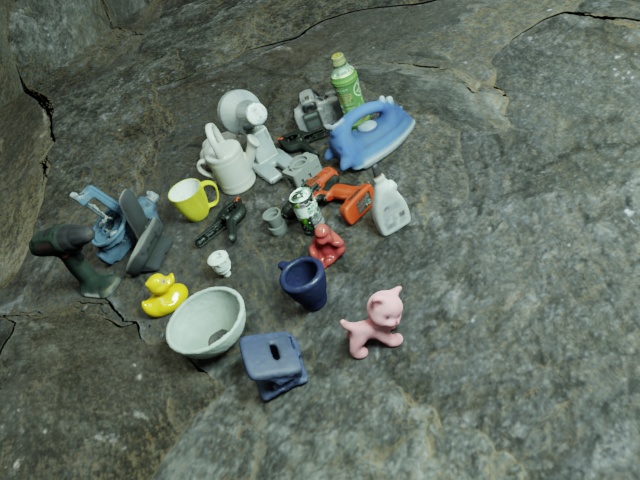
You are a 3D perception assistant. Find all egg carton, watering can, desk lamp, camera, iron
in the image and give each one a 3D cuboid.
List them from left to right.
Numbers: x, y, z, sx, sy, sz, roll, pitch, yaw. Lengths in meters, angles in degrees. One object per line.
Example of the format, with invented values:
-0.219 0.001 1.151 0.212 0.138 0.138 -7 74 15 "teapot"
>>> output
-0.274 -0.262 1.659 0.150 0.070 0.107 -14 41 11 "egg carton"
-0.243 -0.226 1.506 0.173 0.194 0.100 -32 41 -9 "watering can"
-0.167 -0.287 1.522 0.118 0.214 0.202 -36 41 -14 "desk lamp"
-0.012 -0.396 1.656 0.143 0.101 0.136 -19 40 5 "camera"
0.125 -0.287 1.440 0.258 0.142 0.118 -35 41 -13 "iron"

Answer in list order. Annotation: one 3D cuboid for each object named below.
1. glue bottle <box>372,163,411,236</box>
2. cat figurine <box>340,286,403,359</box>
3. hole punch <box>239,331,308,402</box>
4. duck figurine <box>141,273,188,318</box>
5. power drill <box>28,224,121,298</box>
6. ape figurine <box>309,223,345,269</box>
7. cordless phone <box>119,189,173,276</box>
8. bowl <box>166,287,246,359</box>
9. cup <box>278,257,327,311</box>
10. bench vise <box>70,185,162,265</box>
0.136 -0.090 1.193 0.078 0.173 0.037 -30 40 -7 "glue bottle"
0.096 0.137 1.007 0.128 0.118 0.067 -22 40 2 "cat figurine"
-0.084 0.213 1.030 0.101 0.091 0.108 -26 40 -3 "hole punch"
-0.355 0.115 1.271 0.105 0.086 0.077 -34 41 -12 "duck figurine"
-0.570 0.044 1.355 0.228 0.209 0.076 1 46 26 "power drill"
0.011 0.004 1.213 0.077 0.092 0.076 -6 43 20 "ape figurine"
-0.450 -0.019 1.385 0.094 0.185 0.147 -10 42 15 "cordless phone"
-0.216 0.177 1.145 0.167 0.075 0.167 -13 41 12 "bowl"
-0.033 0.091 1.137 0.117 0.095 0.092 24 59 41 "cup"
-0.518 -0.073 1.449 0.121 0.220 0.208 10 50 33 "bench vise"
